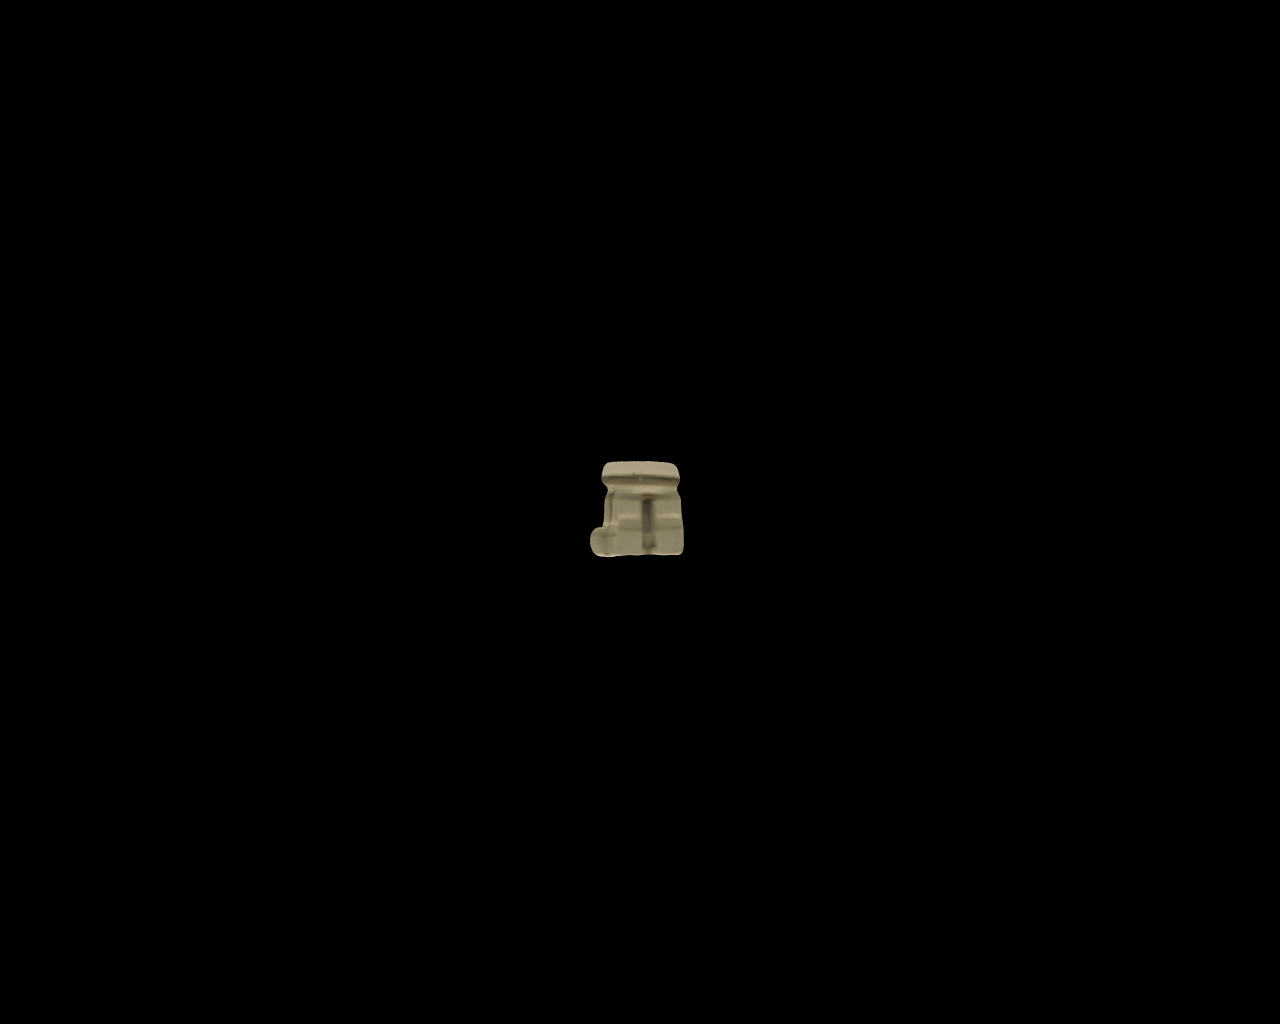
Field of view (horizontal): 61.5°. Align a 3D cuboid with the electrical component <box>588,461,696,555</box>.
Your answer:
[{"bbox_3d":[0.001,-0.003,0.650,0.066,0.055,0.048,0,0,-17],"label":"electrical component"}]
